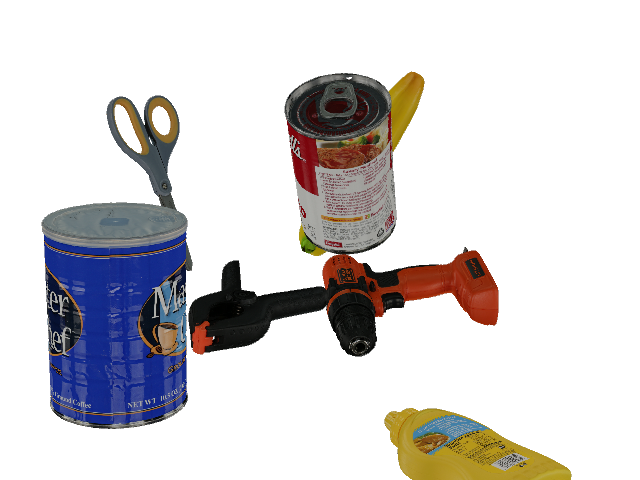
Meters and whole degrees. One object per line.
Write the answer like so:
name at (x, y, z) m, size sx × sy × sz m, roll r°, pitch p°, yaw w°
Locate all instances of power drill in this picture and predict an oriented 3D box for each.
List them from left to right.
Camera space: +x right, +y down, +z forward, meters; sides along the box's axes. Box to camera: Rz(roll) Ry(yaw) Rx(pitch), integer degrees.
power drill at (0.099, 0.065, 1.188) m, size 0.187 × 0.057 × 0.184 m, roll -3°, pitch 28°, yaw -5°

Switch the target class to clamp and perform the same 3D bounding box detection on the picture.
clamp at (-0.084, 0.063, 1.061) m, size 0.120 × 0.039 × 0.171 m, roll 14°, pitch 21°, yaw 32°

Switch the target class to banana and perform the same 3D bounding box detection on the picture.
banana at (0.032, -0.056, 0.903) m, size 0.037 × 0.197 × 0.070 m, roll 36°, pitch -24°, yaw -12°

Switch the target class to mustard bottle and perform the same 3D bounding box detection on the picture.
mustard bottle at (0.129, 0.201, 0.986) m, size 0.096 × 0.058 × 0.192 m, roll -16°, pitch 25°, yaw -35°

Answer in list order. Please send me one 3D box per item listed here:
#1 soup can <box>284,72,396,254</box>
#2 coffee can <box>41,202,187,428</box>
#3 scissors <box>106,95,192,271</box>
soup can at (0.016, -0.050, 0.705) m, size 0.068 × 0.102 × 0.068 m, roll -4°, pitch 43°, yaw 4°
coffee can at (-0.148, 0.052, 0.780) m, size 0.103 × 0.140 × 0.103 m, roll 2°, pitch 16°, yaw -1°
scissors at (-0.166, -0.074, 1.181) m, size 0.016 × 0.201 × 0.096 m, roll -15°, pitch 20°, yaw 47°
